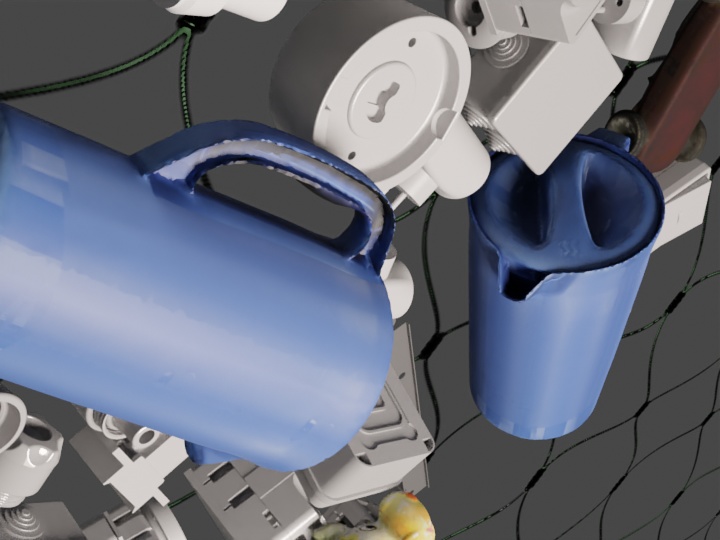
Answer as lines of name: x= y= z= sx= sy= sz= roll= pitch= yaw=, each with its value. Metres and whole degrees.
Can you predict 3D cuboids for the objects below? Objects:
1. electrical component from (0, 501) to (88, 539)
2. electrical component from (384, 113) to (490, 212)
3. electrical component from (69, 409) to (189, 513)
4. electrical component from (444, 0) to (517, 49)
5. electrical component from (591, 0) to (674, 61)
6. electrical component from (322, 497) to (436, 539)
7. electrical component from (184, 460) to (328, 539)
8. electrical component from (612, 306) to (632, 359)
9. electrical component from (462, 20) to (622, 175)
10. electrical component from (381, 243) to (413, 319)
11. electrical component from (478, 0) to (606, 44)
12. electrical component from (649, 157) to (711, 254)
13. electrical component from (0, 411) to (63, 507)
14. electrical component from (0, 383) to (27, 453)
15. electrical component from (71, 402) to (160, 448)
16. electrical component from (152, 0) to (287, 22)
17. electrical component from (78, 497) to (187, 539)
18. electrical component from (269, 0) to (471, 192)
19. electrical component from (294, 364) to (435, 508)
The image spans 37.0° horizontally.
electrical component: x=-0.220 y=0.187 z=0.648 sx=0.100 sy=0.048 sz=0.099 roll=11 pitch=116 yaw=-52
electrical component: x=0.038 y=-0.067 z=0.680 sx=0.079 sy=0.043 sz=0.077 roll=-48 pitch=146 yaw=1
electrical component: x=-0.136 y=0.107 z=0.667 sx=0.064 sy=0.042 sz=0.081 roll=-40 pitch=146 yaw=-14
electrical component: x=0.084 y=-0.159 z=0.640 sx=0.062 sy=0.048 sz=0.048 roll=-22 pitch=139 yaw=-42
electrical component: x=0.177 y=-0.182 z=0.716 sx=0.079 sy=0.043 sz=0.077 roll=-13 pitch=133 yaw=-40
electrical component: x=0.010 y=0.264 z=0.963 sx=0.089 sy=0.062 sz=0.150 roll=-49 pitch=146 yaw=3
electrical component: x=-0.061 y=0.193 z=0.791 sx=0.062 sy=0.089 sz=0.150 roll=-36 pitch=144 yaw=-16
electrical component: x=0.219 y=0.033 z=0.968 sx=0.074 sy=0.052 sz=0.138 roll=-25 pitch=140 yaw=-29
electrical component: x=0.115 y=-0.123 z=0.702 sx=0.099 sy=0.048 sz=0.100 roll=-50 pitch=146 yaw=4
electrical component: x=0.000 y=0.000 z=0.706 sx=0.077 sy=0.043 sz=0.079 roll=-6 pitch=128 yaw=-44
electrical component: x=0.091 y=-0.216 z=0.529 sx=0.105 sy=0.060 sz=0.186 roll=-54 pitch=141 yaw=-19
electrical component: x=0.241 y=-0.054 z=0.897 sx=0.096 sy=0.061 sz=0.061 roll=-33 pitch=143 yaw=-21
electrical component: x=-0.198 y=0.112 z=0.602 sx=0.062 sy=0.043 sz=0.043 roll=-55 pitch=145 yaw=12
electrical component: x=-0.200 y=0.063 z=0.540 sx=0.045 sy=0.055 sz=0.045 roll=-29 pitch=142 yaw=-26
electrical component: x=-0.137 y=0.075 z=0.615 sx=0.043 sy=0.062 sz=0.043 roll=-29 pitch=142 yaw=-26
electrical component: x=-0.065 y=-0.139 z=0.495 sx=0.055 sy=0.045 sz=0.045 roll=-7 pitch=129 yaw=-43
electrical component: x=-0.149 y=0.185 z=0.717 sx=0.057 sy=0.058 sz=0.078 roll=-28 pitch=141 yaw=-22
electrical component: x=0.001 y=-0.101 z=0.589 sx=0.108 sy=0.060 sz=0.108 roll=-28 pitch=142 yaw=-26
electrical component: x=-0.014 y=0.094 z=0.717 sx=0.078 sy=0.113 sz=0.057 roll=-3 pitch=144 yaw=-46
